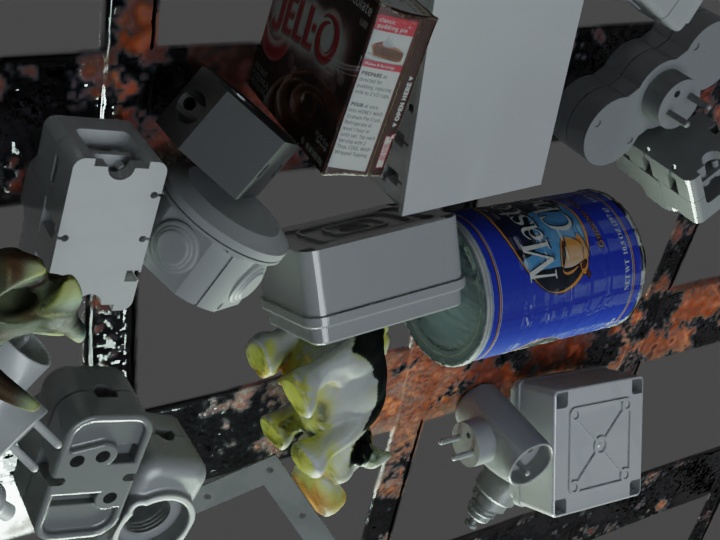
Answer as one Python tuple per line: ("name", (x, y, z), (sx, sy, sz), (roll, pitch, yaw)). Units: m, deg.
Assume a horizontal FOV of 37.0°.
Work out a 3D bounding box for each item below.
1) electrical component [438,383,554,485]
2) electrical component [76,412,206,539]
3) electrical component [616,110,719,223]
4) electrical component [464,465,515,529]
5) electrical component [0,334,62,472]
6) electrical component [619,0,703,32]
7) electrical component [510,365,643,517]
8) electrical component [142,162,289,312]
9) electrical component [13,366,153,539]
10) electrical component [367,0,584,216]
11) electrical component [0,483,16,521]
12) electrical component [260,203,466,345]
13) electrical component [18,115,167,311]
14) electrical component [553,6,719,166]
("electrical component", (0.100, 0.135, 0.858), (0.079, 0.077, 0.043), (-10, 128, -29))
("electrical component", (-0.145, 0.148, 0.701), (0.054, 0.059, 0.095), (14, 114, -42))
("electrical component", (0.227, -0.081, 0.770), (0.050, 0.089, 0.055), (-38, 137, -5))
("electrical component", (0.119, 0.195, 0.947), (0.040, 0.040, 0.078), (19, 110, -44))
("electrical component", (-0.201, 0.077, 0.596), (0.077, 0.044, 0.079), (-45, 94, 2))
("electrical component", (0.196, -0.206, 0.667), (0.061, 0.061, 0.096), (22, 108, -45))
("electrical component", (0.184, 0.143, 0.912), (0.109, 0.056, 0.108), (-5, 98, -34))
("electrical component", (-0.084, -0.019, 0.599), (0.080, 0.080, 0.051), (22, 114, -44))
("electrical component", (-0.170, 0.107, 0.649), (0.054, 0.059, 0.095), (4, 120, -38))
("electrical component", (0.065, -0.135, 0.629), (0.105, 0.060, 0.186), (-14, 130, -28))
("electrical component", (-0.231, 0.135, 0.646), (0.035, 0.035, 0.061), (-40, 139, -3))
("electrical component", (0.000, 0.000, 0.666), (0.113, 0.078, 0.057), (-15, 107, -27))
("electrical component", (-0.143, -0.031, 0.562), (0.050, 0.055, 0.089), (-1, 123, -36))
("electrical component", (0.206, -0.120, 0.734), (0.138, 0.073, 0.052), (-38, 137, -5))
